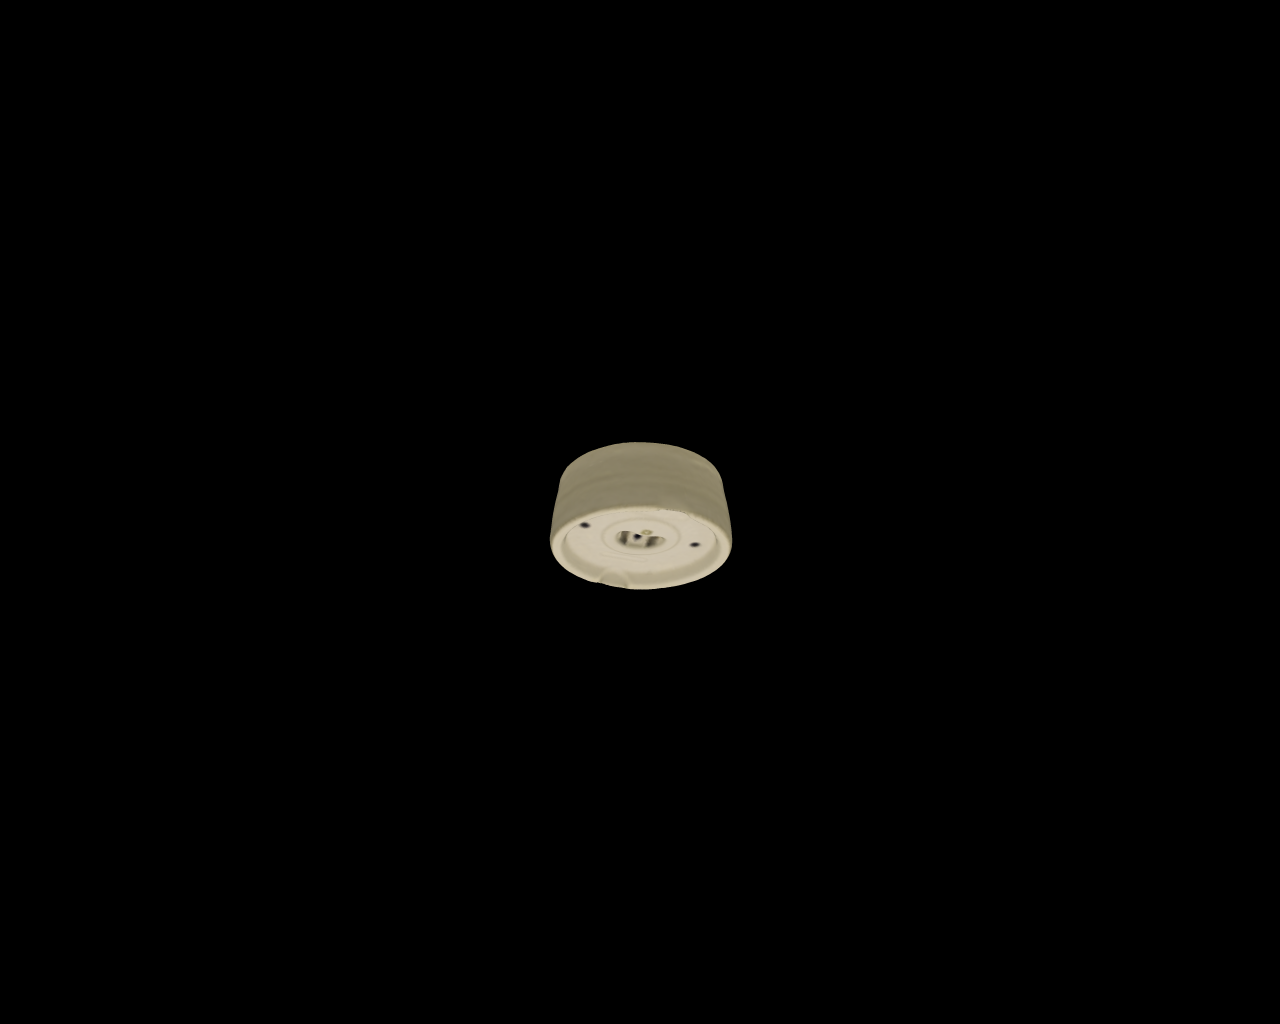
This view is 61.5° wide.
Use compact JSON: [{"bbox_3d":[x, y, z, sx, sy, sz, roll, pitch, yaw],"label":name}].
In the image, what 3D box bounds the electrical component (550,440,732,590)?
[{"bbox_3d":[0.001,-0.003,0.650,0.108,0.060,0.108,0,-29,0],"label":"electrical component"}]
